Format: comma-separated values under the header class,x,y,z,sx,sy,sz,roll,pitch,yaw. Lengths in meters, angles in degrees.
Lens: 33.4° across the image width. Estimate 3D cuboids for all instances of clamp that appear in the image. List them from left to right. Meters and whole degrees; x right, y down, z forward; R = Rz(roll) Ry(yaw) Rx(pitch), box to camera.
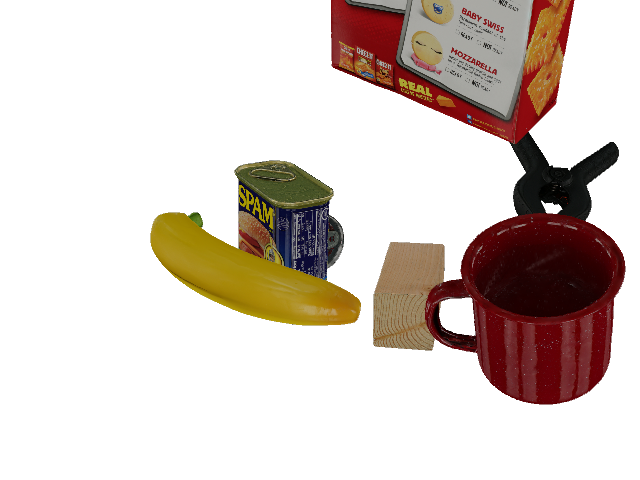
class,x,y,z,sx,sy,sz,roll,pitch,yaw
clamp,0.235,-0.064,1.111,0.120,0.039,0.171,16,44,18

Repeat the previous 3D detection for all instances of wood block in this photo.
class,x,y,z,sx,sy,sz,roll,pitch,yaw
wood block,0.138,0.081,1.639,0.091,0.090,0.206,3,22,9

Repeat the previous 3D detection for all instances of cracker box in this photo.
class,x,y,z,sx,sy,sz,roll,pitch,yaw
cracker box,0.090,-0.192,0.725,0.164,0.214,0.072,28,51,27

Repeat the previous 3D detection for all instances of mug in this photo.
class,x,y,z,sx,sy,sz,roll,pitch,yaw
mug,0.122,0.045,0.643,0.117,0.081,0.093,-5,41,7

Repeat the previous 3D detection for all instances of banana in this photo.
class,x,y,z,sx,sy,sz,roll,pitch,yaw
banana,-0.059,0.014,0.700,0.069,0.037,0.198,-20,32,-33

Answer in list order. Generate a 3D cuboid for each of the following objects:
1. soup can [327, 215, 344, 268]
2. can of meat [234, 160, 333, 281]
class,x,y,z,sx,sy,sz,roll,pitch,yaw
soup can,-0.027,-0.010,1.202,0.068,0.068,0.102,0,16,-30
can of meat,-0.033,-0.013,0.918,0.057,0.084,0.102,-11,27,-27
